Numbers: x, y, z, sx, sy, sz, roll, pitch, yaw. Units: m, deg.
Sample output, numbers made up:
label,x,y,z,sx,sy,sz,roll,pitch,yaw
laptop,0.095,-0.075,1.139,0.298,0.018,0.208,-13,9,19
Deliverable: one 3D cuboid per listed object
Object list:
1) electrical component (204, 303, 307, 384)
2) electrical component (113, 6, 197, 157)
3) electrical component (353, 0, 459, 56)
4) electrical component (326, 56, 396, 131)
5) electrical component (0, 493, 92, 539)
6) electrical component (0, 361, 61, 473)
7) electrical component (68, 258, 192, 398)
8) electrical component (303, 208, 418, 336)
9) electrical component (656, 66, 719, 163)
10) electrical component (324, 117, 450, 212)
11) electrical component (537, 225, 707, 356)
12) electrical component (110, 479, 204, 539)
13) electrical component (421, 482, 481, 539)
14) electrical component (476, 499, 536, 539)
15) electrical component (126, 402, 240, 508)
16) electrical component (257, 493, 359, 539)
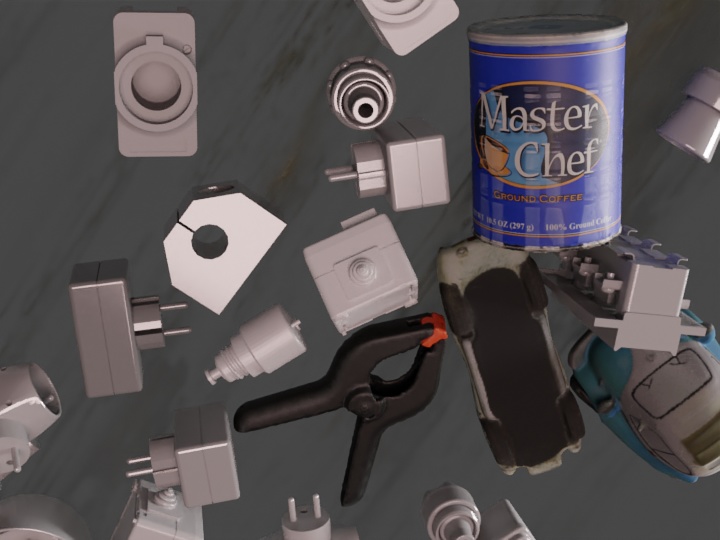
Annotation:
label,x,y,z,sx,sy,sz,roll,pitch,yaw
electrical component,-0.075,0.056,0.767,0.078,0.040,0.040,-32,111,2
electrical component,-0.130,-0.121,0.689,0.050,0.055,0.089,-2,109,-10
electrical component,0.018,-0.189,0.693,0.050,0.055,0.089,-35,111,3
electrical component,0.002,-0.113,0.711,0.048,0.062,0.048,-1,112,-3
electrical component,-0.241,0.213,0.777,0.099,0.064,0.099,-3,109,-9
electrical component,-0.247,0.112,0.736,0.077,0.079,0.043,-27,136,0
electrical component,-0.155,0.037,0.742,0.076,0.047,0.083,-7,109,-8
electrical component,0.000,0.000,0.729,0.062,0.096,0.061,-24,79,-1
electrical component,0.245,-0.111,0.765,0.045,0.045,0.055,29,101,-18
electrical component,0.015,-0.070,0.727,0.077,0.065,0.047,-9,110,-7
electrical component,0.181,0.008,0.753,0.079,0.121,0.063,6,105,-12
electrical component,-0.149,0.204,0.792,0.061,0.061,0.096,22,103,-17
electrical component,0.072,0.195,0.828,0.043,0.062,0.043,-3,109,-9
electrical component,0.105,0.259,0.858,0.109,0.056,0.108,-34,111,2
electrical component,-0.129,0.135,0.770,0.077,0.065,0.047,-9,110,-7
electrical component,-0.040,0.207,0.822,0.077,0.044,0.079,-7,110,-8
